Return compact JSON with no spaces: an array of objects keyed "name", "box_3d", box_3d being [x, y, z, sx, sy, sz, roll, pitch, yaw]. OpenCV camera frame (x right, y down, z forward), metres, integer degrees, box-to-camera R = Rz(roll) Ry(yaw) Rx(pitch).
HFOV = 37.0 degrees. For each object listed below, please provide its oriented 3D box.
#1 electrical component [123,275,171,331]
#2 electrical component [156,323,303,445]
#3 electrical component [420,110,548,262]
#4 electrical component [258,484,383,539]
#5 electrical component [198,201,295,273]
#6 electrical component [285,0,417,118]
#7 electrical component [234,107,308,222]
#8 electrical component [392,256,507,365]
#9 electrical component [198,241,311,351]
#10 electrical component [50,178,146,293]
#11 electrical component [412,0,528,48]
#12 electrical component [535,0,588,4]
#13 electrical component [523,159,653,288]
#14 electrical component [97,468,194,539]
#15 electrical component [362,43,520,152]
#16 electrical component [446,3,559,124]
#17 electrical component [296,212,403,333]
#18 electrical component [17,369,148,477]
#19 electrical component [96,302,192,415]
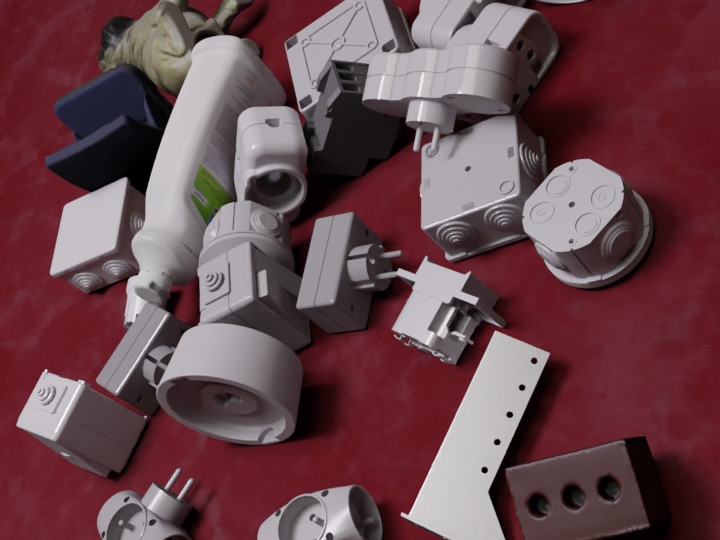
[{"name":"electrical component","box_3d":[-0.197,0.033,0.987,0.040,0.040,0.046,-11,61,33]},{"name":"electrical component","box_3d":[-0.095,0.082,0.826,0.108,0.108,0.060,-12,49,33]},{"name":"electrical component","box_3d":[0.093,-0.065,0.816,0.100,0.048,0.099,-19,50,29]},{"name":"electrical component","box_3d":[-0.026,0.196,0.733,0.077,0.044,0.079,-27,48,22]},{"name":"electrical component","box_3d":[-0.095,-0.015,0.911,0.080,0.080,0.051,-25,43,23]},{"name":"electrical component","box_3d":[-0.005,-0.188,0.976,0.109,0.056,0.108,-31,46,18]},{"name":"electrical component","box_3d":[-0.078,-0.086,0.935,0.054,0.095,0.059,-3,47,-14]},{"name":"electrical component","box_3d":[0.060,0.031,0.782,0.081,0.042,0.063,22,78,46]},{"name":"electrical component","box_3d":[-0.086,0.023,0.863,0.061,0.096,0.061,-27,47,21]},{"name":"electrical component","box_3d":[-0.253,-0.032,1.070,0.100,0.048,0.099,-20,51,27]},{"name":"electrical component","box_3d":[0.092,-0.222,0.924,0.059,0.054,0.095,26,79,46]},{"name":"electrical component","box_3d":[0.160,-0.256,0.862,0.099,0.099,0.064,6,59,41]},{"name":"electrical component","box_3d":[0.156,-0.032,0.742,0.080,0.051,0.080,-20,50,27]},{"name":"electrical component","box_3d":[-0.158,0.193,0.841,0.077,0.044,0.079,24,77,45]},{"name":"electrical component","box_3d":[0.056,-0.126,0.819,0.138,0.052,0.073,6,84,48]},{"name":"electrical component","box_3d":[0.108,-0.166,0.872,0.059,0.054,0.095,28,81,46]},{"name":"electrical component","box_3d":[0.000,0.000,0.847,0.076,0.047,0.083,-9,56,33]},{"name":"electrical component","box_3d":[-0.242,0.130,0.913,0.062,0.096,0.061,9,67,42]},{"name":"electrical component","box_3d":[-0.171,0.082,0.926,0.076,0.047,0.083,22,76,45]}]
